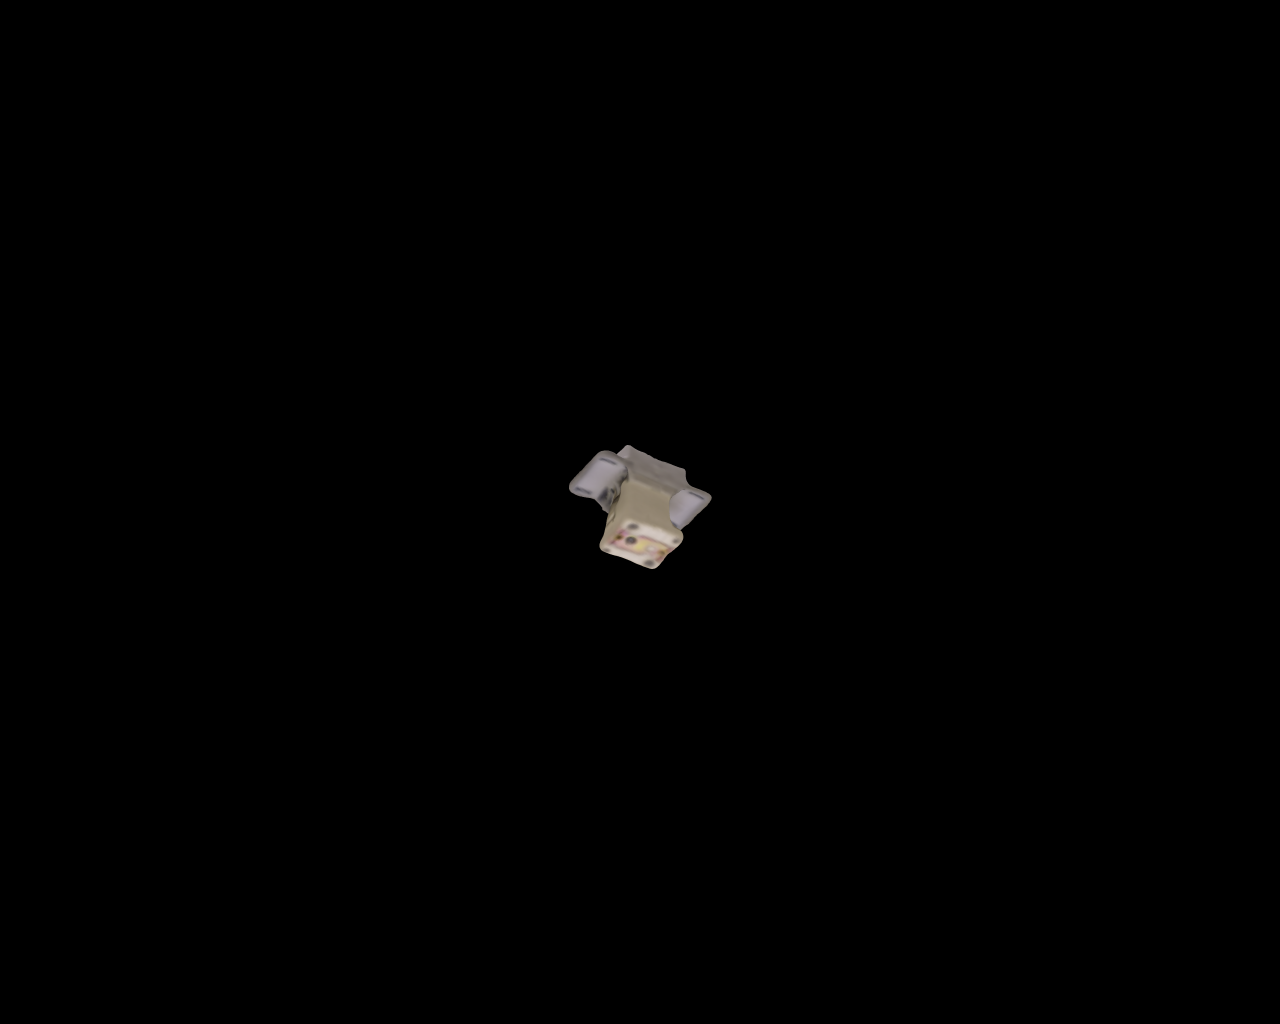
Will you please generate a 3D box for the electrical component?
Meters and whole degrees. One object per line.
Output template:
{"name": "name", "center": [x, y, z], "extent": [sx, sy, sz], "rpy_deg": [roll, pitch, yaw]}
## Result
{"name": "electrical component", "center": [0.001, -0.003, 0.650], "extent": [0.081, 0.064, 0.042], "rpy_deg": [21, -45, -24]}
